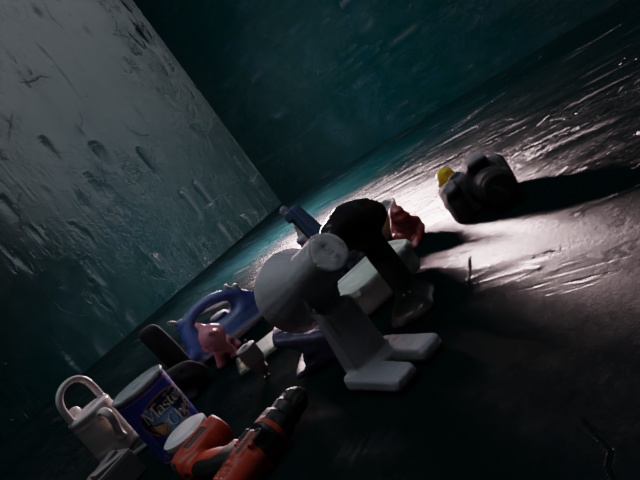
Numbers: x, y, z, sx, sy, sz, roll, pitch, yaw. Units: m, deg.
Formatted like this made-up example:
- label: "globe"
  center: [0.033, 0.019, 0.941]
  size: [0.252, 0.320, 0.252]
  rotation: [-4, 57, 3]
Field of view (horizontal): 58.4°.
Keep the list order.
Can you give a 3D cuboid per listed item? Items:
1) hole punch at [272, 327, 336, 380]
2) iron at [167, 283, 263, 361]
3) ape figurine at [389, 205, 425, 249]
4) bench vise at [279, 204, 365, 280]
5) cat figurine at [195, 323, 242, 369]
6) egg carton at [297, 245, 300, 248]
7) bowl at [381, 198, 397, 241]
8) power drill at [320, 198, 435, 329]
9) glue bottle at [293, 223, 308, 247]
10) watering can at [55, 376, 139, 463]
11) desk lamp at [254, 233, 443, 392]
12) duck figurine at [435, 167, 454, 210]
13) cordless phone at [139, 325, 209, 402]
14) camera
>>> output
- label: "hole punch"
  center: [-0.017, 0.159, 0.959]
  size: [0.101, 0.091, 0.108]
  rotation: [-34, 10, 11]
- label: "iron"
  center: [-0.252, 0.191, 1.453]
  size: [0.259, 0.141, 0.118]
  rotation: [-39, 11, -16]
- label: "ape figurine"
  center: [0.174, -0.031, 1.192]
  size: [0.078, 0.092, 0.076]
  rotation: [-38, 10, -9]
- label: "bench vise"
  center: [0.017, -0.002, 1.214]
  size: [0.207, 0.220, 0.122]
  rotation: [-27, 13, 40]
- label: "cat figurine"
  center: [-0.241, 0.227, 1.319]
  size: [0.067, 0.118, 0.127]
  rotation: [-37, 10, -3]
- label: "egg carton"
  center: [-0.034, 0.046, 1.597]
  size: [0.150, 0.069, 0.107]
  rotation: [-37, 10, -5]
- label: "bowl"
  center: [0.128, -0.024, 1.363]
  size: [0.167, 0.075, 0.167]
  rotation: [-35, 10, 8]
- label: "power drill"
  center: [0.089, 0.026, 0.878]
  size: [0.075, 0.208, 0.230]
  rotation: [-32, 11, 20]
- label: "glue bottle"
  center: [-0.027, 0.006, 1.460]
  size: [0.037, 0.173, 0.078]
  rotation: [-28, 13, 38]
- label: "watering can"
  center: [-0.493, 0.382, 1.233]
  size: [0.172, 0.194, 0.101]
  rotation: [-32, 11, 22]
- label: "desk lamp"
  center: [0.023, 0.092, 0.779]
  size: [0.118, 0.213, 0.202]
  rotation: [-42, 12, -31]
- label: "duck figurine"
  center: [0.285, -0.117, 1.233]
  size: [0.077, 0.086, 0.104]
  rotation: [-37, 10, -5]
- label: "cordless phone"
  center: [-0.349, 0.279, 1.250]
  size: [0.147, 0.185, 0.094]
  rotation: [-34, 10, 9]
- label: "camera"
  center: [0.299, -0.103, 1.075]
  size: [0.143, 0.101, 0.137]
  rotation: [-35, 10, 8]
